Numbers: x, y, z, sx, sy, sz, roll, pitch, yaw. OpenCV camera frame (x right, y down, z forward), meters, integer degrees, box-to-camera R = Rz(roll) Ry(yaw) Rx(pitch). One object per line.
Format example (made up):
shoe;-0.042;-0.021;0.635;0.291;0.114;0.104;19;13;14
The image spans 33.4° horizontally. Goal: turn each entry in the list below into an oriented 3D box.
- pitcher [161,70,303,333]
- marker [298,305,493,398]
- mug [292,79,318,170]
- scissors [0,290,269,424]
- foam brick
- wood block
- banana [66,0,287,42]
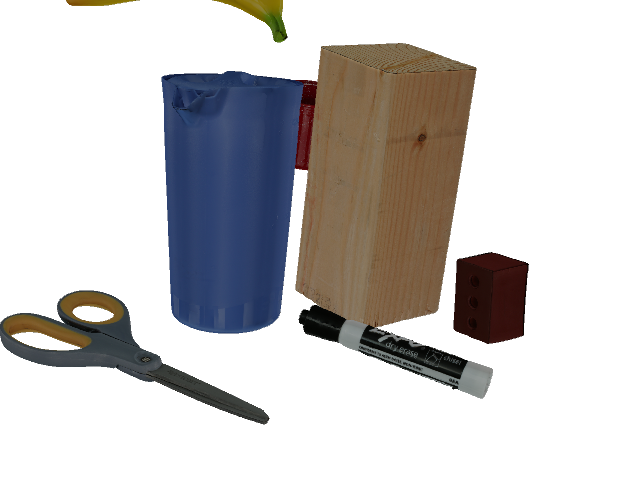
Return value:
pitcher;-0.082;-0.042;1.035;0.149;0.243;0.145;-1;15;-17
marker;0.043;0.065;0.639;0.121;0.020;0.020;19;5;17
mug;-0.009;-0.136;1.239;0.093;0.081;0.117;17;27;18
scissors;-0.116;0.073;0.716;0.202;0.016;0.096;12;27;13
foam brick;0.169;0.057;1.062;0.051;0.078;0.053;-11;19;-36
wood block;0.049;-0.045;0.851;0.090;0.206;0.090;-10;27;-36
banana;-0.111;-0.207;0.869;0.198;0.069;0.037;11;-41;16
